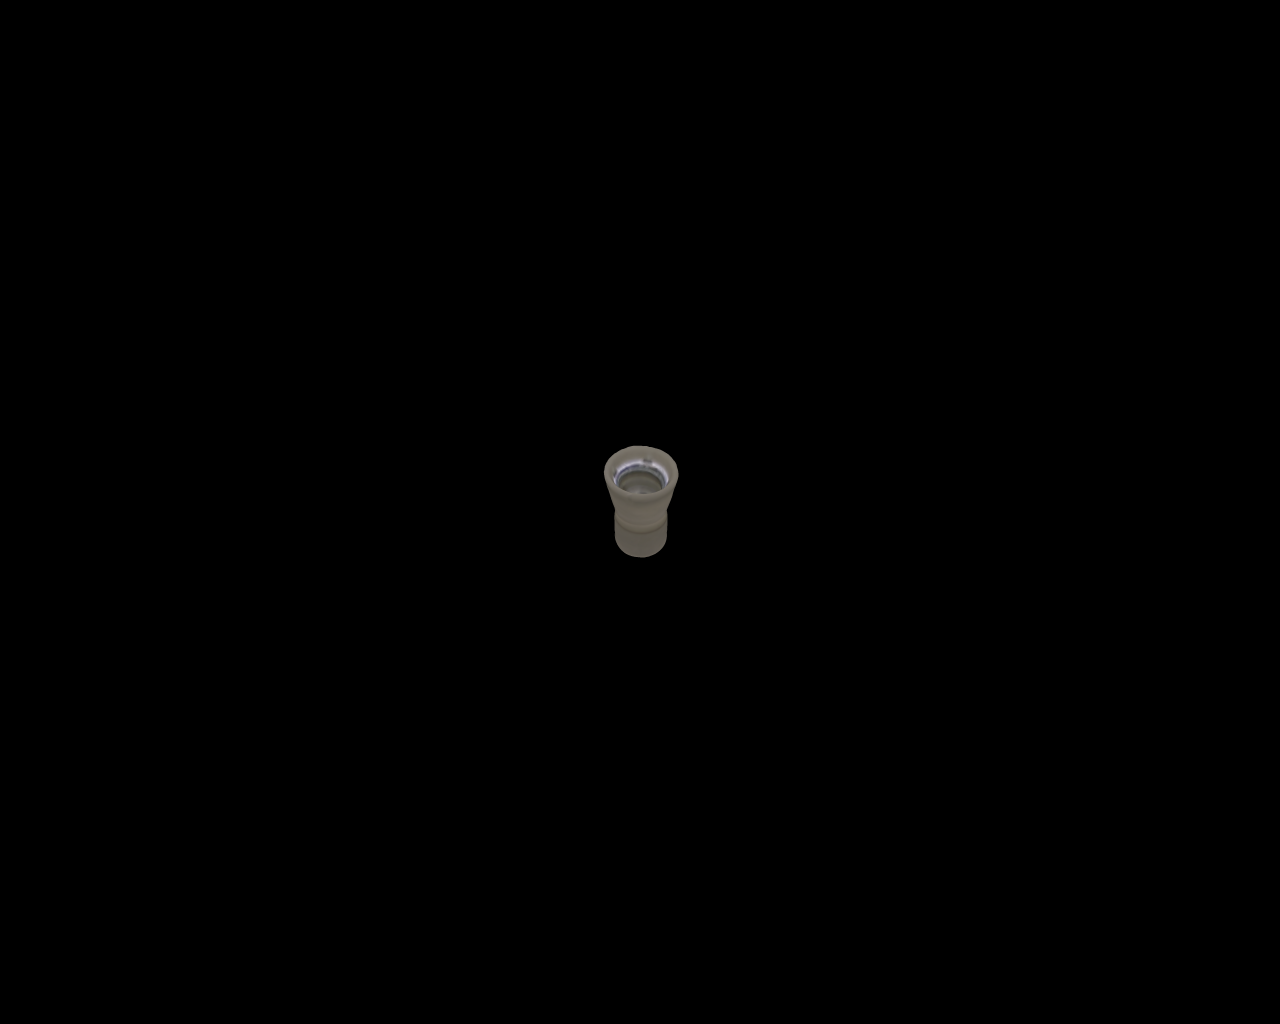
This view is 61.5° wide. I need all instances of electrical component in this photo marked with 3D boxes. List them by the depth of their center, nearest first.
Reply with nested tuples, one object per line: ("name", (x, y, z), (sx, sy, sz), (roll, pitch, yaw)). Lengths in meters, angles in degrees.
("electrical component", (0.001, -0.003, 0.650), (0.044, 0.044, 0.065), (0, -43, 0))
